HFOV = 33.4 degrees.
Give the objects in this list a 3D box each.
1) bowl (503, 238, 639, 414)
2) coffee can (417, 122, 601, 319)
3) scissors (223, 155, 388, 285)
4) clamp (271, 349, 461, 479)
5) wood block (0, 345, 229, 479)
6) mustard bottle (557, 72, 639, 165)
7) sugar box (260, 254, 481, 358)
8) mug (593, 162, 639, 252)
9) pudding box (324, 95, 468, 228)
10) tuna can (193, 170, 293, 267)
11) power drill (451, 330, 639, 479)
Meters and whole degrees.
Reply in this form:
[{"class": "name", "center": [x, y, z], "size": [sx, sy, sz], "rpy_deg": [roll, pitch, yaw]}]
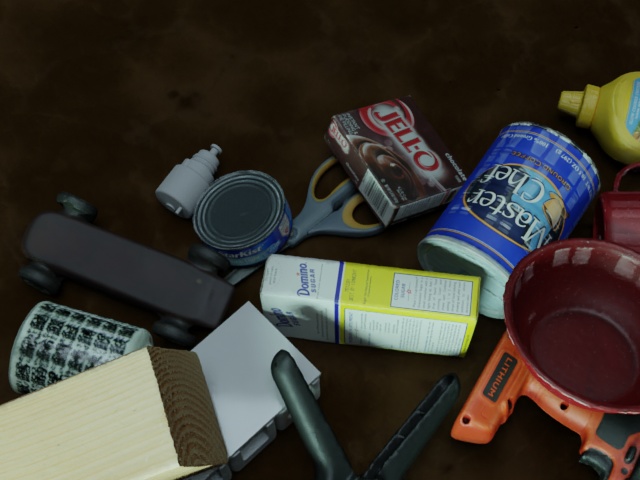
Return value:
[{"class": "bowl", "center": [0.217, 0.077, 0.844], "size": [0.162, 0.055, 0.162], "rpy_deg": [4, 53, -5]}, {"class": "coffee can", "center": [0.163, -0.017, 0.923], "size": [0.103, 0.103, 0.140], "rpy_deg": [32, 69, 15]}, {"class": "scissors", "center": [-0.006, 0.001, 0.966], "size": [0.096, 0.016, 0.201], "rpy_deg": [32, 69, 15]}, {"class": "clamp", "center": [0.021, 0.189, 0.836], "size": [0.164, 0.036, 0.210], "rpy_deg": [17, 76, -19]}, {"class": "wood block", "center": [-0.186, 0.158, 0.797], "size": [0.206, 0.090, 0.091], "rpy_deg": [-23, 75, 14]}, {"class": "mustard bottle", "center": [0.316, -0.107, 0.987], "size": [0.192, 0.058, 0.096], "rpy_deg": [15, 65, 8]}, {"class": "sugar box", "center": [0.041, 0.056, 0.896], "size": [0.176, 0.093, 0.048], "rpy_deg": [9, 64, 5]}, {"class": "mug", "center": [0.282, -0.013, 0.924], "size": [0.081, 0.093, 0.117], "rpy_deg": [1, 77, 7]}, {"class": "pudding box", "center": [0.070, -0.074, 0.975], "size": [0.089, 0.039, 0.113], "rpy_deg": [-19, 66, -28]}, {"class": "tuna can", "center": [-0.069, -0.019, 0.957], "size": [0.086, 0.033, 0.086], "rpy_deg": [-8, 55, 11]}, {"class": "power drill", "center": [0.204, 0.169, 0.859], "size": [0.188, 0.057, 0.184], "rpy_deg": [28, 64, 11]}]
